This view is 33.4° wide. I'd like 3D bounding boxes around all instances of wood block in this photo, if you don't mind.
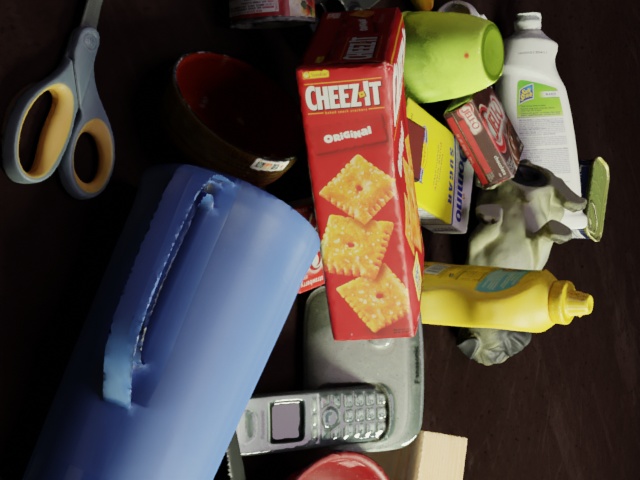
[{"bbox_3d":[0.065,0.276,0.984,0.090,0.090,0.206,21,75,-54],"label":"wood block"}]

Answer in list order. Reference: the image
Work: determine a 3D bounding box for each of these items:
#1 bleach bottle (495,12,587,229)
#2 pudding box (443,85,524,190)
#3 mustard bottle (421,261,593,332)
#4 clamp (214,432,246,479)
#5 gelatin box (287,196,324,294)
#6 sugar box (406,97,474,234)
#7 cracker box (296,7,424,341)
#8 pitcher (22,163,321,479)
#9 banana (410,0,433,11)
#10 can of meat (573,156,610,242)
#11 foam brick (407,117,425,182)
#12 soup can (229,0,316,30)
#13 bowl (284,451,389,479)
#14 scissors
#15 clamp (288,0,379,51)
[{"bbox_3d":[0.253,-0.136,1.241,0.102,0.068,0.251,-4,95,-16],"label":"bleach bottle"},{"bbox_3d":[0.170,-0.112,1.099,0.090,0.039,0.113,60,22,-11],"label":"pudding box"},{"bbox_3d":[0.169,0.056,1.034,0.096,0.192,0.058,-21,109,-53],"label":"mustard bottle"},{"bbox_3d":[-0.085,0.229,0.807,0.164,0.036,0.210,34,60,-62],"label":"clamp"},{"bbox_3d":[-0.006,0.001,0.919,0.089,0.030,0.073,-17,106,-54],"label":"gelatin box"},{"bbox_3d":[0.101,-0.069,1.050,0.176,0.048,0.093,22,73,-57],"label":"sugar box"},{"bbox_3d":[0.037,-0.055,0.819,0.164,0.072,0.214,-76,161,-64],"label":"cracker box"},{"bbox_3d":[-0.102,0.076,0.695,0.149,0.145,0.242,35,65,-31],"label":"pitcher"},{"bbox_3d":[0.086,-0.281,0.991,0.198,0.037,0.069,79,-12,-75],"label":"banana"},{"bbox_3d":[0.306,-0.051,1.326,0.057,0.084,0.102,28,68,-53],"label":"can of meat"},{"bbox_3d":[0.046,-0.081,0.949,0.051,0.078,0.053,18,77,-57],"label":"foam brick"},{"bbox_3d":[-0.040,-0.218,0.826,0.068,0.069,0.102,-13,102,-55],"label":"soup can"},{"bbox_3d":[-0.005,0.252,0.889,0.161,0.055,0.162,-3,94,-45],"label":"bowl"},{"bbox_3d":[-0.150,-0.114,0.716,0.096,0.016,0.201,51,51,-46],"label":"scissors"},{"bbox_3d":[0.025,-0.183,0.949,0.171,0.039,0.120,-14,97,-51],"label":"clamp"}]
